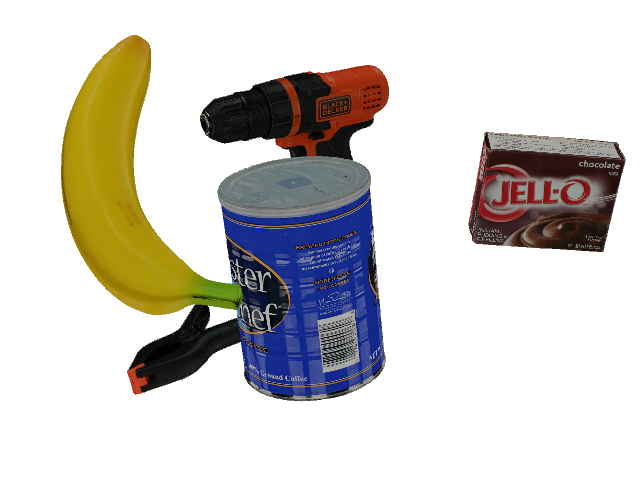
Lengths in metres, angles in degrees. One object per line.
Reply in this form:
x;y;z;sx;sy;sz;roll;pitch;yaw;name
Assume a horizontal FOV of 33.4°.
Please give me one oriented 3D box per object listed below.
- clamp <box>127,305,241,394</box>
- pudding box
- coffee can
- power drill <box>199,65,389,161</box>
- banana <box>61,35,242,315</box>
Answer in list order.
-0.129;0.110;1.133;0.120;0.039;0.171;-8;22;36;clamp
0.185;-0.040;0.881;0.113;0.090;0.039;3;34;-1;pudding box
-0.011;0.024;0.735;0.103;0.140;0.103;-5;22;2;coffee can
-0.020;-0.061;0.981;0.184;0.188;0.057;-15;32;-25;power drill
-0.100;-0.031;0.555;0.069;0.198;0.037;-12;-35;-17;banana
